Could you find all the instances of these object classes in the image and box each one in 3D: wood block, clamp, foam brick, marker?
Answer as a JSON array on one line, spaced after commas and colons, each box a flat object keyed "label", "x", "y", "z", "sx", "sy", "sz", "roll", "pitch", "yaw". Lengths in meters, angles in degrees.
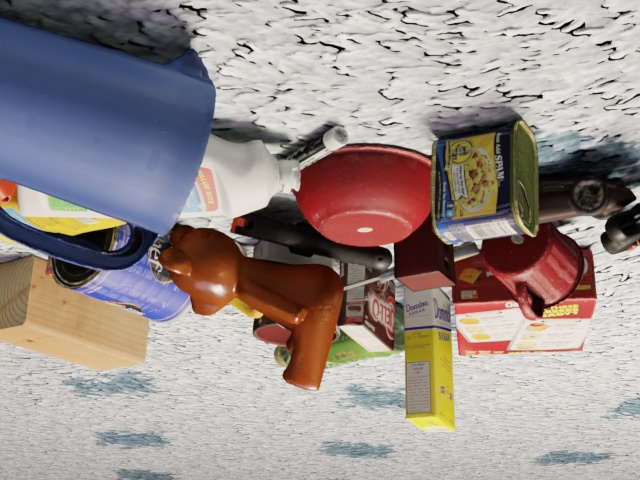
[{"label": "wood block", "x": -0.324, "y": 0.099, "z": 1.373, "sx": 0.091, "sy": 0.090, "sz": 0.205, "roll": -12, "pitch": 155, "yaw": 33}, {"label": "clamp", "x": -0.007, "y": 0.001, "z": 1.139, "sx": 0.171, "sy": 0.039, "sz": 0.120, "roll": 13, "pitch": 174, "yaw": -24}, {"label": "foam brick", "x": 0.111, "y": 0.009, "z": 1.137, "sx": 0.051, "sy": 0.078, "sz": 0.053, "roll": -12, "pitch": 156, "yaw": 26}, {"label": "clamp", "x": 0.319, "y": -0.020, "z": 1.042, "sx": 0.164, "sy": 0.036, "sz": 0.210, "roll": -25, "pitch": 168, "yaw": -14}, {"label": "marker", "x": -0.017, "y": -0.077, "z": 1.005, "sx": 0.020, "sy": 0.020, "sz": 0.121, "roll": 16, "pitch": 154, "yaw": -32}]

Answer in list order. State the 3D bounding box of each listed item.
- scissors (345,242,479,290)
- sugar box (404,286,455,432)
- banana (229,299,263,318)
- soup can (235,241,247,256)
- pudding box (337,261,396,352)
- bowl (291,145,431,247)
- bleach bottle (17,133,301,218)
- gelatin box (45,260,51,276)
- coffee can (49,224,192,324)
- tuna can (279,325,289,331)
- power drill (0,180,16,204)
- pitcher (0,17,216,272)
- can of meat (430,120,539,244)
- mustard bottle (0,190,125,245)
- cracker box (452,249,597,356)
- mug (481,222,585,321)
[{"label": "scissors", "x": 0.091, "y": 0.036, "z": 1.219, "sx": 0.202, "sy": 0.016, "sz": 0.096, "roll": -18, "pitch": 176, "yaw": 25}, {"label": "sugar box", "x": 0.139, "y": 0.148, "z": 1.349, "sx": 0.048, "sy": 0.176, "sz": 0.093, "roll": -5, "pitch": 158, "yaw": 21}, {"label": "banana", "x": -0.128, "y": 0.067, "z": 1.296, "sx": 0.198, "sy": 0.069, "sz": 0.037, "roll": -3, "pitch": 141, "yaw": 41}, {"label": "soup can", "x": -0.140, "y": 0.040, "z": 1.242, "sx": 0.102, "sy": 0.068, "sz": 0.068, "roll": -14, "pitch": 154, "yaw": 32}, {"label": "pudding box", "x": 0.058, "y": 0.079, "z": 1.297, "sx": 0.039, "sy": 0.090, "sz": 0.113, "roll": -8, "pitch": 156, "yaw": 24}, {"label": "bowl", "x": 0.045, "y": -0.035, "z": 1.060, "sx": 0.162, "sy": 0.055, "sz": 0.162, "roll": 2, "pitch": 159, "yaw": 0}, {"label": "bleach bottle", "x": -0.142, "y": -0.068, "z": 0.961, "sx": 0.250, "sy": 0.068, "sz": 0.103, "roll": 1, "pitch": 127, "yaw": -11}, {"label": "gelatin box", "x": -0.271, "y": 0.032, "z": 1.279, "sx": 0.089, "sy": 0.030, "sz": 0.073, "roll": 19, "pitch": 152, "yaw": -37}, {"label": "coffee can", "x": -0.206, "y": 0.024, "z": 1.158, "sx": 0.103, "sy": 0.103, "sz": 0.140, "roll": -14, "pitch": 154, "yaw": 33}, {"label": "tuna can", "x": -0.024, "y": 0.067, "z": 1.278, "sx": 0.086, "sy": 0.086, "sz": 0.034, "roll": 2, "pitch": 160, "yaw": -1}, {"label": "power drill", "x": -0.336, "y": -0.092, "z": 0.943, "sx": 0.184, "sy": 0.057, "sz": 0.187, "roll": -1, "pitch": 156, "yaw": 7}, {"label": "pitcher", "x": -0.212, "y": -0.087, "z": 0.811, "sx": 0.242, "sy": 0.149, "sz": 0.145, "roll": 17, "pitch": 135, "yaw": -19}, {"label": "can of meat", "x": 0.147, "y": -0.049, "z": 0.956, "sx": 0.084, "sy": 0.102, "sz": 0.057, "roll": -8, "pitch": 156, "yaw": 29}, {"label": "mustard bottle", "x": -0.280, "y": -0.034, "z": 1.077, "sx": 0.192, "sy": 0.058, "sz": 0.096, "roll": -13, "pitch": 153, "yaw": 31}, {"label": "cracker box", "x": 0.248, "y": 0.080, "z": 1.316, "sx": 0.164, "sy": 0.072, "sz": 0.213, "roll": -3, "pitch": 157, "yaw": 8}, {"label": "mug", "x": 0.222, "y": 0.028, "z": 1.131, "sx": 0.093, "sy": 0.117, "sz": 0.081, "roll": -8, "pitch": 152, "yaw": 32}]
